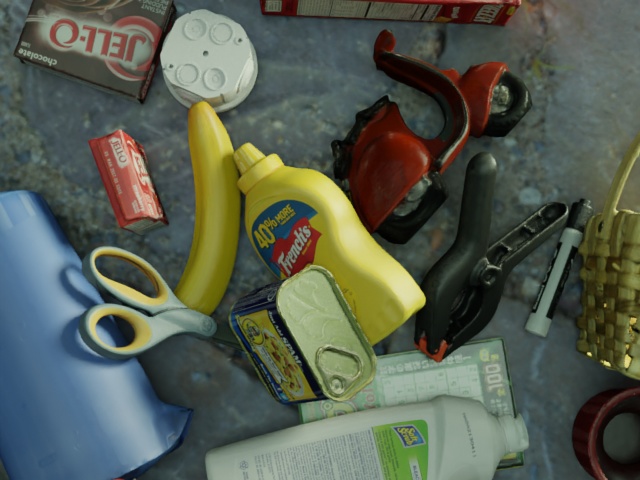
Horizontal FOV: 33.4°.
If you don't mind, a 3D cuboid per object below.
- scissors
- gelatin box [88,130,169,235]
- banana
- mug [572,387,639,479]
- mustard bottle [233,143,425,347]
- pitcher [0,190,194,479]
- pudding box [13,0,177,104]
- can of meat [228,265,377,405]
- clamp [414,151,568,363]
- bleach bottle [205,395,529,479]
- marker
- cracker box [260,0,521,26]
[{"bbox_3d":[-0.104,0.079,0.828,0.201,0.016,0.096,36,49,-18],"label":"scissors"},{"bbox_3d":[-0.152,-0.045,0.860,0.030,0.089,0.073,-20,86,0],"label":"gelatin box"},{"bbox_3d":[-0.095,-0.011,0.872,0.037,0.069,0.198,7,83,39],"label":"banana"},{"bbox_3d":[0.260,0.166,0.849,0.117,0.081,0.093,23,85,1],"label":"mug"},{"bbox_3d":[-0.006,0.001,0.859,0.191,0.096,0.058,52,44,4],"label":"mustard bottle"},{"bbox_3d":[-0.225,0.093,0.833,0.148,0.145,0.243,-22,80,-42],"label":"pitcher"},{"bbox_3d":[-0.187,-0.174,0.895,0.113,0.039,0.090,18,85,1],"label":"pudding box"},{"bbox_3d":[-0.016,0.078,0.829,0.057,0.084,0.102,-33,97,-35],"label":"can of meat"},{"bbox_3d":[0.123,0.014,0.859,0.120,0.039,0.171,37,85,-33],"label":"clamp"},{"bbox_3d":[0.042,0.186,0.840,0.250,0.068,0.102,-12,81,-3],"label":"bleach bottle"},{"bbox_3d":[0.201,0.022,0.892,0.020,0.020,0.121,22,85,1],"label":"marker"},{"bbox_3d":[0.058,-0.270,0.885,0.213,0.072,0.164,2,88,-2],"label":"cracker box"}]
